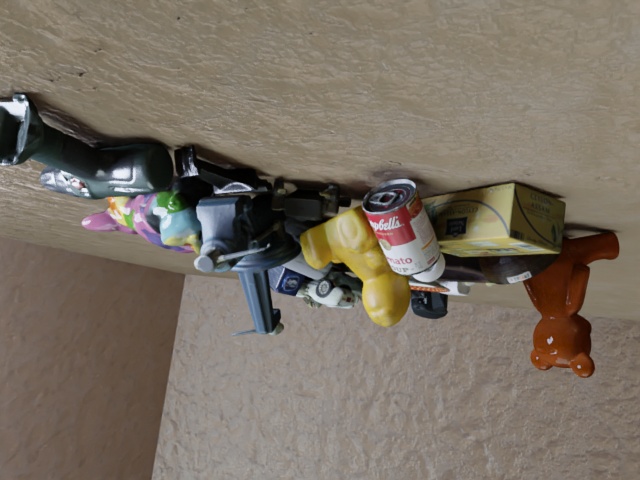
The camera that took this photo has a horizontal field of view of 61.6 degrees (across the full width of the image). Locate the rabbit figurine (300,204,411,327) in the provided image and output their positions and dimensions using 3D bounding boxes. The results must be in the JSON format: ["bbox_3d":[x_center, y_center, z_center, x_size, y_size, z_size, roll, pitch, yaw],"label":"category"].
[{"bbox_3d":[0.073,0.036,0.762,0.122,0.173,0.162,-29,174,33],"label":"rabbit figurine"}]

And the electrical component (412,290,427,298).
[{"bbox_3d":[0.183,0.062,1.116,0.058,0.115,0.134,6,172,-18],"label":"electrical component"}]

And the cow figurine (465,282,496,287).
[{"bbox_3d":[0.324,0.048,1.035,0.167,0.068,0.098,6,163,-42],"label":"cow figurine"}]

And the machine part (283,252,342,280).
[{"bbox_3d":[-0.058,0.018,1.068,0.243,0.079,0.079,24,164,-31],"label":"machine part"}]

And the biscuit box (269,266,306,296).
[{"bbox_3d":[-0.111,0.048,1.181,0.059,0.062,0.203,15,-164,-39],"label":"biscuit box"}]

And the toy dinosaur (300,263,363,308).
[{"bbox_3d":[0.029,0.058,1.243,0.192,0.131,0.404,20,160,-1],"label":"toy dinosaur"}]

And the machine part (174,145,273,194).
[{"bbox_3d":[-0.127,-0.082,0.683,0.084,0.039,0.138,9,175,29],"label":"machine part"}]

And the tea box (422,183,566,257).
[{"bbox_3d":[0.211,-0.020,0.690,0.098,0.068,0.170,14,171,-30],"label":"tea box"}]

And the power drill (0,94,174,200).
[{"bbox_3d":[-0.309,-0.092,0.631,0.232,0.086,0.207,2,167,21],"label":"power drill"}]

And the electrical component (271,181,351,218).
[{"bbox_3d":[-0.015,-0.058,0.738,0.102,0.045,0.078,7,-159,19],"label":"electrical component"}]

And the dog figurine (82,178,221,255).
[{"bbox_3d":[-0.264,-0.045,0.830,0.219,0.108,0.191,10,173,3],"label":"dog figurine"}]

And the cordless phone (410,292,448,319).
[{"bbox_3d":[0.216,0.111,1.294,0.184,0.146,0.088,2,162,16],"label":"cordless phone"}]

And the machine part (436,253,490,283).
[{"bbox_3d":[0.199,0.017,0.900,0.201,0.087,0.202,14,168,-39],"label":"machine part"}]

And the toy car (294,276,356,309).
[{"bbox_3d":[-0.012,0.107,1.164,0.202,0.056,0.073,9,173,43],"label":"toy car"}]

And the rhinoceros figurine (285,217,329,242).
[{"bbox_3d":[-0.002,-0.003,0.980,0.112,0.073,0.190,-1,168,37],"label":"rhinoceros figurine"}]

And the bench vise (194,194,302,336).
[{"bbox_3d":[-0.095,0.042,0.780,0.129,0.240,0.224,-6,-160,11],"label":"bench vise"}]

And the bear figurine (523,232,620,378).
[{"bbox_3d":[0.374,0.095,0.801,0.132,0.195,0.120,-11,176,-24],"label":"bear figurine"}]
